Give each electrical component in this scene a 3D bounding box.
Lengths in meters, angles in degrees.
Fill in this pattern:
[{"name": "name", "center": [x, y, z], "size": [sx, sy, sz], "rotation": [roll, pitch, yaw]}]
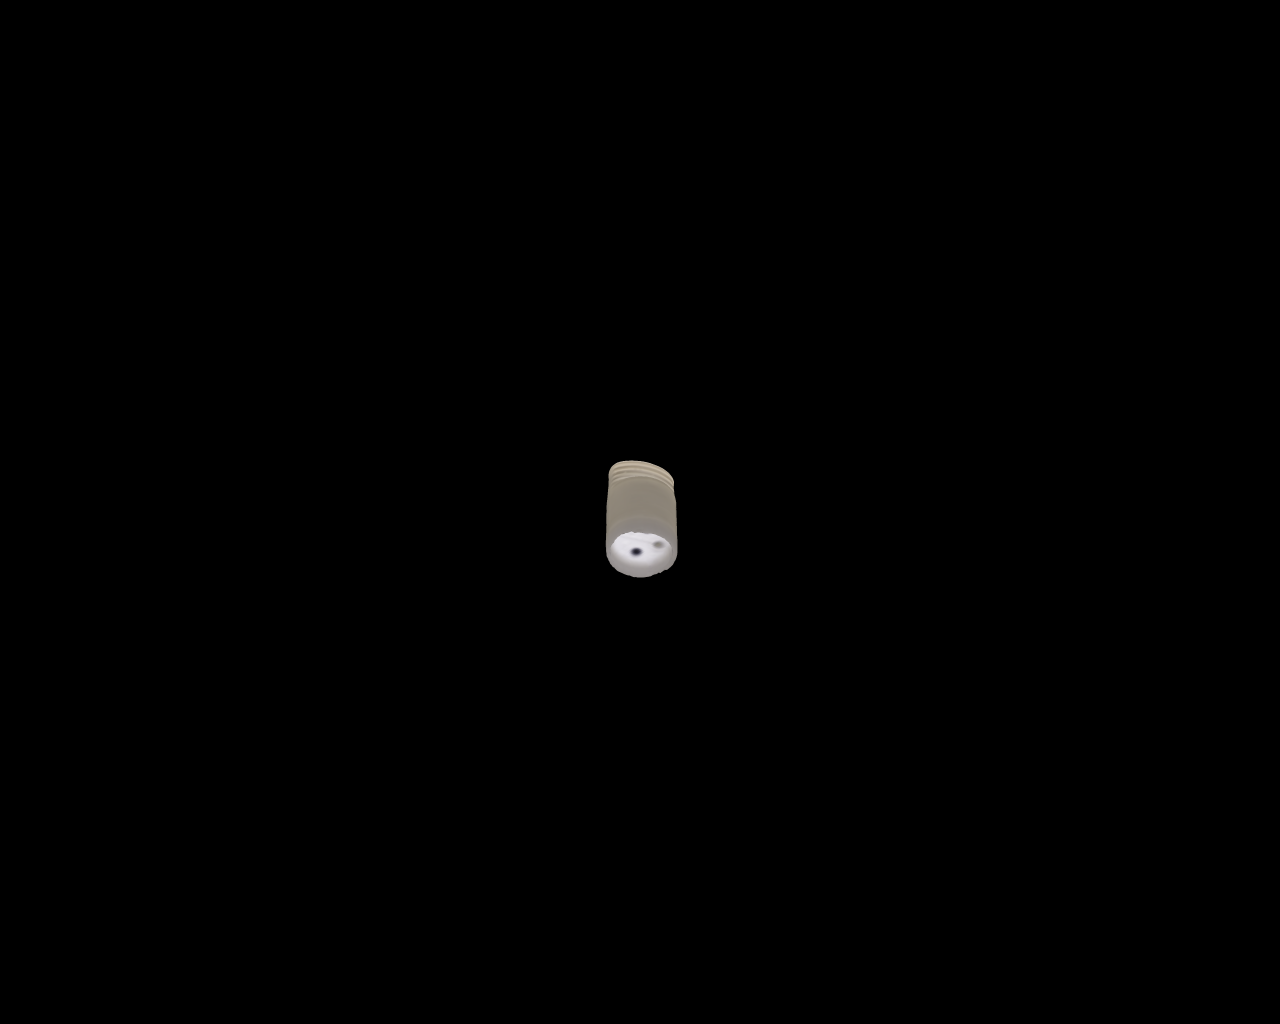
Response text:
[{"name": "electrical component", "center": [0.001, -0.003, 0.650], "size": [0.043, 0.081, 0.043], "rotation": [0, -44, 0]}]
